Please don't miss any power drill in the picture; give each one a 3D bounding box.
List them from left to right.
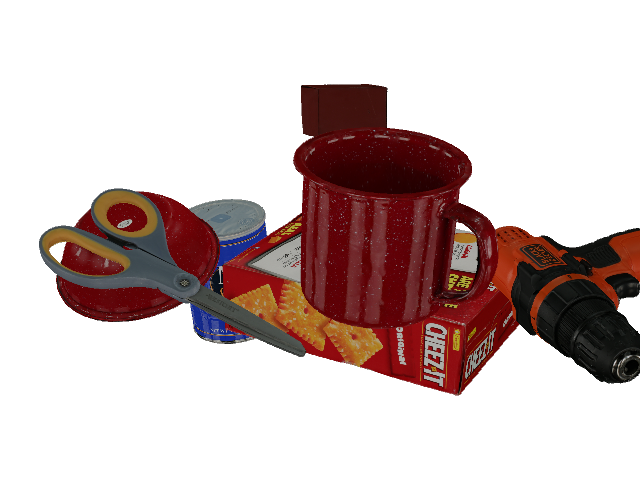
[{"bbox_3d":[0.227,0.029,0.749,0.187,0.057,0.184,-9,28,-15],"label":"power drill"}]

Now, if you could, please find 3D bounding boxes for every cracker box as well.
[{"bbox_3d":[0.051,0.041,0.891,0.214,0.072,0.163,14,27,27],"label":"cracker box"}]

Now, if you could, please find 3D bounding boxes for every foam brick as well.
[{"bbox_3d":[0.024,-0.133,1.097,0.078,0.051,0.053,-3,12,-18],"label":"foam brick"}]

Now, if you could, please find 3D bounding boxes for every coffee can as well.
[{"bbox_3d":[-0.109,0.035,1.255,0.103,0.140,0.103,-4,26,2],"label":"coffee can"}]

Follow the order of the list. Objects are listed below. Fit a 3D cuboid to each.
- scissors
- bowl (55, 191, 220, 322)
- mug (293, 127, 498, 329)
[{"bbox_3d":[-0.094,0.016,0.740,0.202,0.096,0.016,15,-40,7],"label":"scissors"},{"bbox_3d":[-0.180,0.003,1.015,0.162,0.055,0.162,-6,41,5],"label":"bowl"},{"bbox_3d":[0.041,-0.003,0.565,0.117,0.081,0.093,19,31,29],"label":"mug"}]
